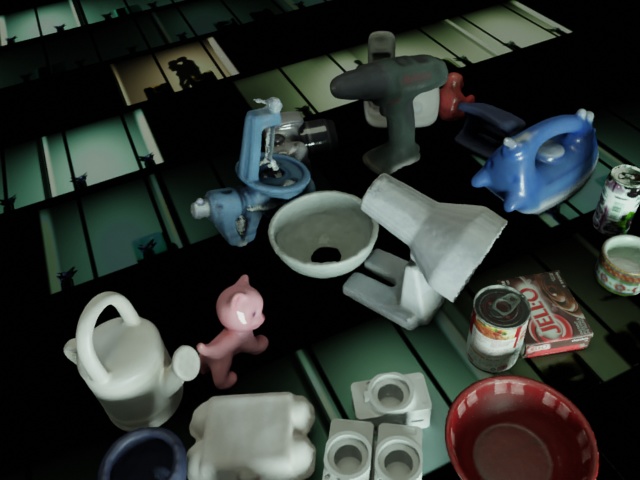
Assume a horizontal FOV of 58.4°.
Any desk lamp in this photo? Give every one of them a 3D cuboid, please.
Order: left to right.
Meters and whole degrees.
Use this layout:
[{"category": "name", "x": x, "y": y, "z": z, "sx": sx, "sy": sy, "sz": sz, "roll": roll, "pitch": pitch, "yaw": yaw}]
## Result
[{"category": "desk lamp", "x": 0.128, "y": 0.020, "z": 0.752, "sx": 0.202, "sy": 0.214, "sz": 0.118, "roll": 25, "pitch": 53, "yaw": 27}]

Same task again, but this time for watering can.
[{"category": "watering can", "x": -0.228, "y": 0.140, "z": 0.686, "sx": 0.173, "sy": 0.194, "sz": 0.101, "roll": -8, "pitch": 45, "yaw": -2}]

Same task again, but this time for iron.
[{"category": "iron", "x": 0.381, "y": -0.150, "z": 0.945, "sx": 0.259, "sy": 0.142, "sz": 0.118, "roll": -26, "pitch": 48, "yaw": -19}]

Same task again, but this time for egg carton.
[{"category": "egg carton", "x": -0.079, "y": 0.234, "z": 0.665, "sx": 0.150, "sy": 0.069, "sz": 0.107, "roll": -5, "pitch": 45, "yaw": 1}]

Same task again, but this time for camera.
[{"category": "camera", "x": -0.034, "y": -0.178, "z": 1.046, "sx": 0.137, "sy": 0.101, "sz": 0.143, "roll": -12, "pitch": 45, "yaw": -6}]

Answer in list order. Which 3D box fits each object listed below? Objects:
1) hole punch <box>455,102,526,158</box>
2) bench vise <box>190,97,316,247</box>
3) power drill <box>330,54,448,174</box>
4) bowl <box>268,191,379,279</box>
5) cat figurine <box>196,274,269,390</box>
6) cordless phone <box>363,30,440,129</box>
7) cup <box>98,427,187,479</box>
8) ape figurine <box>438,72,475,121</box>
[{"category": "hole punch", "x": 0.313, "y": -0.218, "z": 1.055, "sx": 0.101, "sy": 0.091, "sz": 0.108, "roll": -34, "pitch": 51, "yaw": -25}, {"category": "bench vise", "x": -0.100, "y": -0.100, "z": 0.892, "sx": 0.121, "sy": 0.220, "sz": 0.208, "roll": 27, "pitch": 54, "yaw": 29}, {"category": "power drill", "x": 0.121, "y": -0.222, "z": 0.997, "sx": 0.230, "sy": 0.209, "sz": 0.075, "roll": -28, "pitch": 49, "yaw": -21}, {"category": "bowl", "x": 0.008, "y": 0.003, "z": 0.880, "sx": 0.167, "sy": 0.075, "sz": 0.167, "roll": -3, "pitch": 45, "yaw": 3}, {"category": "cat figurine", "x": -0.117, "y": 0.113, "z": 0.755, "sx": 0.067, "sy": 0.118, "sz": 0.128, "roll": 23, "pitch": 52, "yaw": 26}, {"category": "cordless phone", "x": 0.155, "y": -0.307, "z": 1.093, "sx": 0.147, "sy": 0.185, "sz": 0.094, "roll": -2, "pitch": 45, "yaw": 5}, {"category": "cup", "x": -0.173, "y": 0.272, "z": 0.619, "sx": 0.092, "sy": 0.095, "sz": 0.117, "roll": -34, "pitch": 51, "yaw": -25}, {"category": "ape figurine", "x": 0.264, "y": -0.287, "z": 1.128, "sx": 0.076, "sy": 0.092, "sz": 0.077, "roll": -35, "pitch": 52, "yaw": -26}]
